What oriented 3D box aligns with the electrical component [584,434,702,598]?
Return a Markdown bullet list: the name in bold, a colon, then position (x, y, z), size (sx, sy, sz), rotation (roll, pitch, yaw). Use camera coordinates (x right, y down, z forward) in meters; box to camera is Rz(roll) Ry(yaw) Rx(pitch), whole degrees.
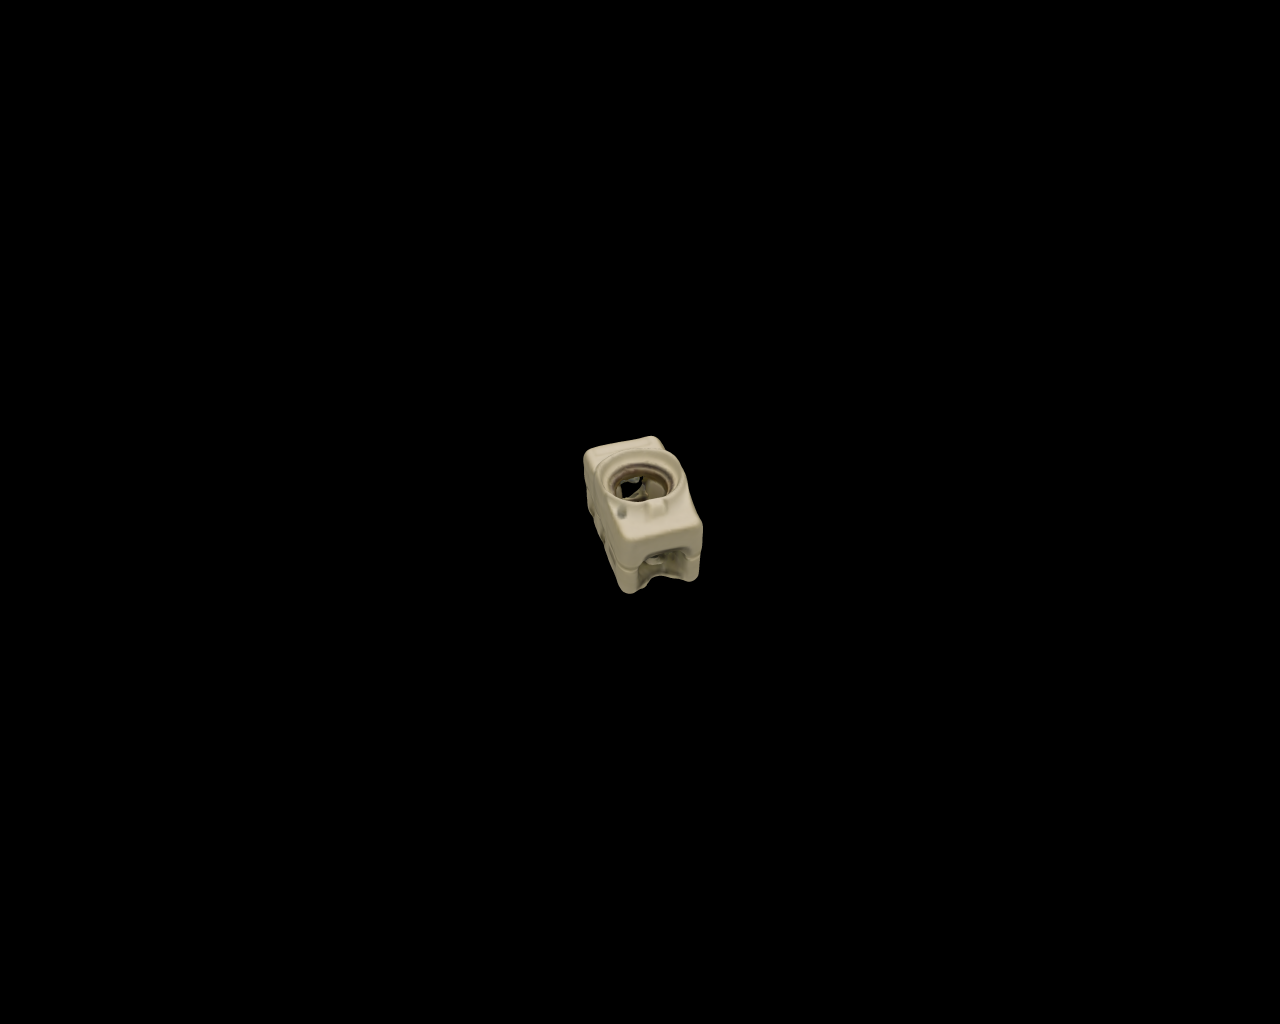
- **electrical component**: position (0.001, -0.003, 0.650), size (0.050, 0.055, 0.090), rotation (-11, 43, -12)
